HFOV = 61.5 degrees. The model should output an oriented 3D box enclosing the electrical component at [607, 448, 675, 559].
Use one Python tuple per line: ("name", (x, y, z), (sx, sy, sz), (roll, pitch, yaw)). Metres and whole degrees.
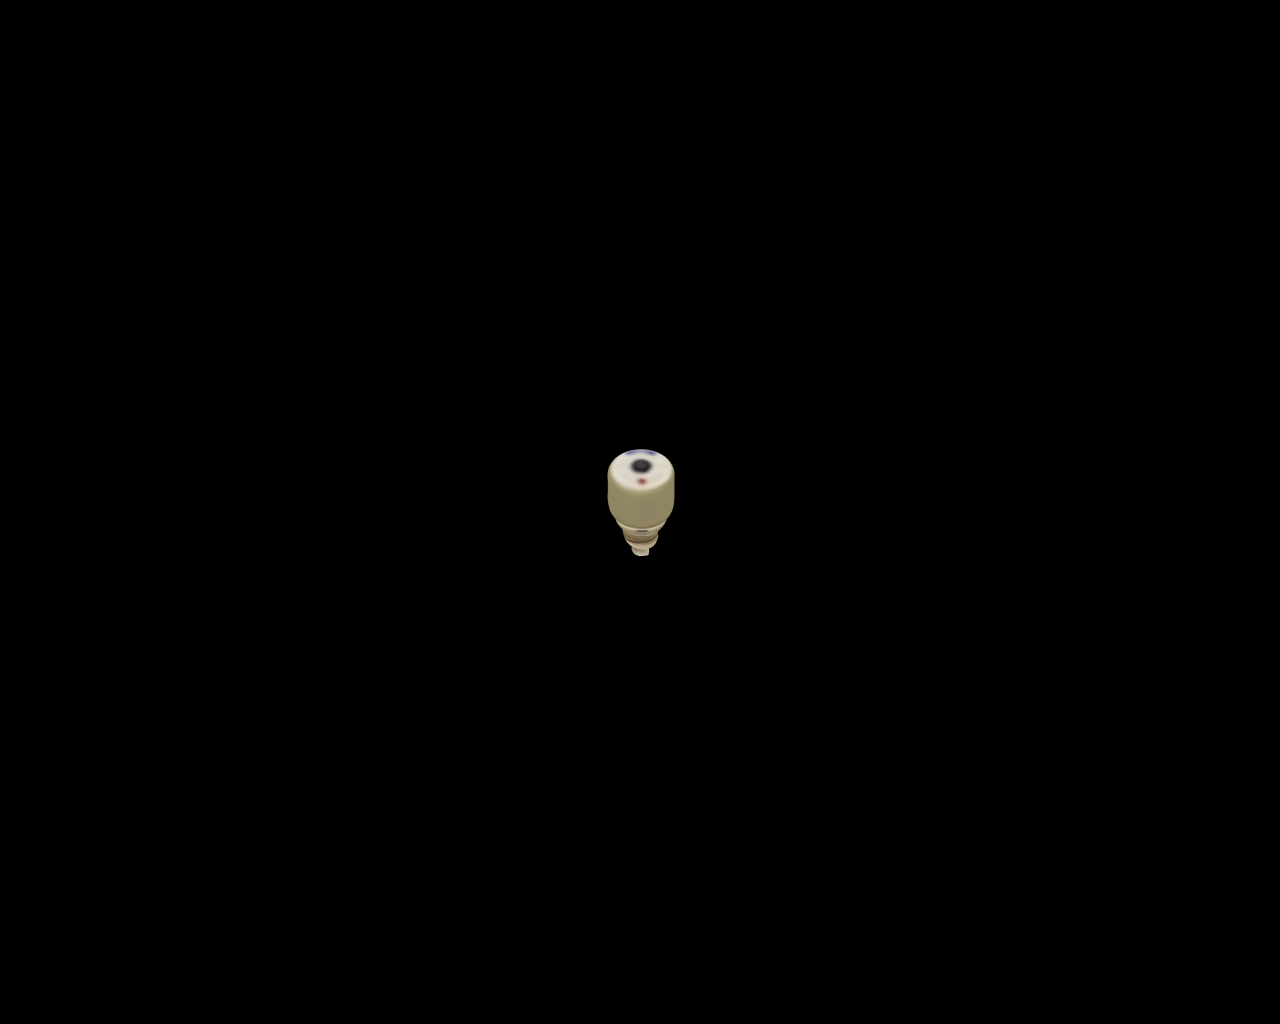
("electrical component", (0.001, -0.003, 0.650), (0.040, 0.078, 0.040), (0, 45, 0))
